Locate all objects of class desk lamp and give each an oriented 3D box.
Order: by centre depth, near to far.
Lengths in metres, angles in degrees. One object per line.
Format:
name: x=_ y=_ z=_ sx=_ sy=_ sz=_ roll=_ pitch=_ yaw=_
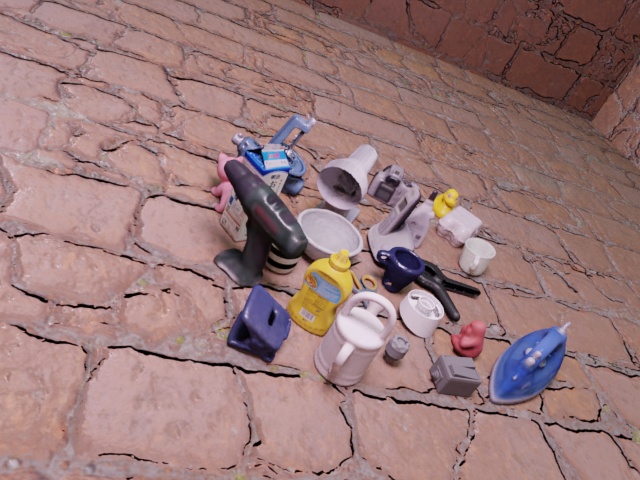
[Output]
desk lamp: x=0.062 y=-0.129 z=1.424 sx=0.118 sy=0.213 sz=0.203 roll=32 pitch=34 yaw=6

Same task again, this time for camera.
camera: x=0.228 y=-0.171 z=1.700 sx=0.143 sy=0.100 sz=0.137 roll=27 pitch=33 yaw=-2

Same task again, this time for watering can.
watering can: x=0.071 y=0.166 z=1.054 sx=0.101 sy=0.194 sz=0.173 roll=21 pitch=34 yaw=-10

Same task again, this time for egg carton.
egg carton: x=0.410 y=-0.039 z=1.681 sx=0.107 sy=0.069 sz=0.151 roll=39 pitch=35 yaw=16

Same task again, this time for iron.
iron: x=0.467 y=0.263 z=1.253 sx=0.118 sy=0.141 sz=0.259 roll=43 pitch=37 yaw=22

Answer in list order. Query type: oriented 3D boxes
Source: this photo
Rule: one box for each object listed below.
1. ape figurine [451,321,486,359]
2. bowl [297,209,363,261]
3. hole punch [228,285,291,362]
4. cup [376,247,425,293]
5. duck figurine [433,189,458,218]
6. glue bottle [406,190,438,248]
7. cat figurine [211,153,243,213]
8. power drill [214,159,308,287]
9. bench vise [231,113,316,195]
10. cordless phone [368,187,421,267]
ape figurine: x=0.335 y=0.214 z=1.269 sx=0.076 sy=0.092 sz=0.078 roll=44 pitch=37 yaw=23
bowl: x=0.012 y=0.005 z=1.336 sx=0.168 sy=0.074 sz=0.167 roll=19 pitch=35 yaw=-13
hole punch: x=-0.101 y=0.150 z=1.047 sx=0.101 sy=0.091 sz=0.108 roll=24 pitch=34 yaw=-5
cup: x=0.173 y=0.073 z=1.340 sx=0.118 sy=0.095 sz=0.091 roll=19 pitch=34 yaw=-13
duck figurine: x=0.392 y=-0.120 z=1.761 sx=0.077 sy=0.086 sz=0.104 roll=22 pitch=34 yaw=-9
glue bottle: x=0.266 y=-0.060 z=1.513 sx=0.078 sy=0.173 sz=0.037 roll=25 pitch=34 yaw=-4
cat figurine: x=-0.207 y=-0.140 z=1.335 sx=0.067 sy=0.117 sz=0.127 roll=5 pitch=39 yaw=-30
power drill: x=-0.135 y=-0.019 z=1.142 sx=0.229 sy=0.208 sz=0.076 roll=39 pitch=35 yaw=17
bench vise: x=-0.110 y=-0.228 z=1.428 sx=0.208 sy=0.219 sz=0.121 roll=12 pitch=37 yaw=-23
cordless phone: x=0.199 y=-0.032 z=1.416 sx=0.094 sy=0.185 sz=0.147 roll=13 pitch=36 yaw=-21
